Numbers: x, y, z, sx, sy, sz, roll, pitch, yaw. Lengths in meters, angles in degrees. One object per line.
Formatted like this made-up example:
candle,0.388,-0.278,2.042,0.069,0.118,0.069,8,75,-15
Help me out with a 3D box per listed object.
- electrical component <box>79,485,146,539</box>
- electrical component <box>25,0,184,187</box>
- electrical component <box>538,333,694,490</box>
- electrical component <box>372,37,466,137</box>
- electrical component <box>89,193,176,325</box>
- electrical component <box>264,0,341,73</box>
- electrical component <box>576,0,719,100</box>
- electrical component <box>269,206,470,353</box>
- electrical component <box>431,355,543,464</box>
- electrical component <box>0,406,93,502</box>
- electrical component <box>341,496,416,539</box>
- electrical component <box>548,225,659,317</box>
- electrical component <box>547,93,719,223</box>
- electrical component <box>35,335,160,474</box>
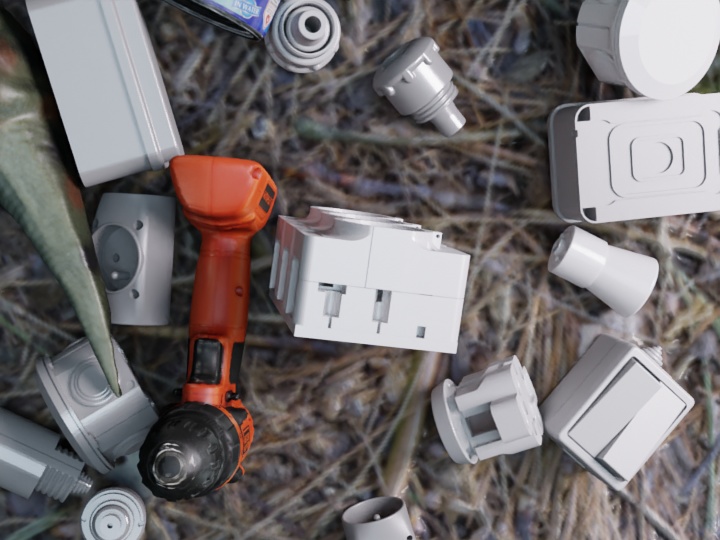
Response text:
electrical component,-0.152,0.154,0.662,0.040,0.078,0.040,2,81,-10
electrical component,-0.147,-0.110,0.633,0.057,0.078,0.113,-16,98,-5
electrical component,0.174,0.089,0.718,0.062,0.061,0.096,41,88,-11
electrical component,0.042,-0.113,0.683,0.048,0.048,0.062,-43,108,-3
electrical component,-0.151,-0.008,0.654,0.079,0.044,0.077,4,91,27
electrical component,-0.033,-0.146,0.656,0.048,0.062,0.048,-1,96,-10
electrical component,0.179,-0.148,0.665,0.080,0.051,0.080,-9,110,-26
electrical component,0.000,0.000,0.633,0.089,0.150,0.061,7,96,-11
electrical component,0.082,0.093,0.699,0.057,0.078,0.058,-21,96,16
electrical component,-0.204,0.117,0.664,0.081,0.043,0.043,28,91,-12
electrical component,0.000,0.198,0.708,0.079,0.043,0.077,-15,99,-8
electrical component,0.159,-0.002,0.717,0.065,0.044,0.044,26,91,-7
electrical component,0.184,-0.074,0.705,0.113,0.057,0.078,-6,97,-9
electrical component,-0.157,0.078,0.650,0.051,0.080,0.080,-31,100,-11
